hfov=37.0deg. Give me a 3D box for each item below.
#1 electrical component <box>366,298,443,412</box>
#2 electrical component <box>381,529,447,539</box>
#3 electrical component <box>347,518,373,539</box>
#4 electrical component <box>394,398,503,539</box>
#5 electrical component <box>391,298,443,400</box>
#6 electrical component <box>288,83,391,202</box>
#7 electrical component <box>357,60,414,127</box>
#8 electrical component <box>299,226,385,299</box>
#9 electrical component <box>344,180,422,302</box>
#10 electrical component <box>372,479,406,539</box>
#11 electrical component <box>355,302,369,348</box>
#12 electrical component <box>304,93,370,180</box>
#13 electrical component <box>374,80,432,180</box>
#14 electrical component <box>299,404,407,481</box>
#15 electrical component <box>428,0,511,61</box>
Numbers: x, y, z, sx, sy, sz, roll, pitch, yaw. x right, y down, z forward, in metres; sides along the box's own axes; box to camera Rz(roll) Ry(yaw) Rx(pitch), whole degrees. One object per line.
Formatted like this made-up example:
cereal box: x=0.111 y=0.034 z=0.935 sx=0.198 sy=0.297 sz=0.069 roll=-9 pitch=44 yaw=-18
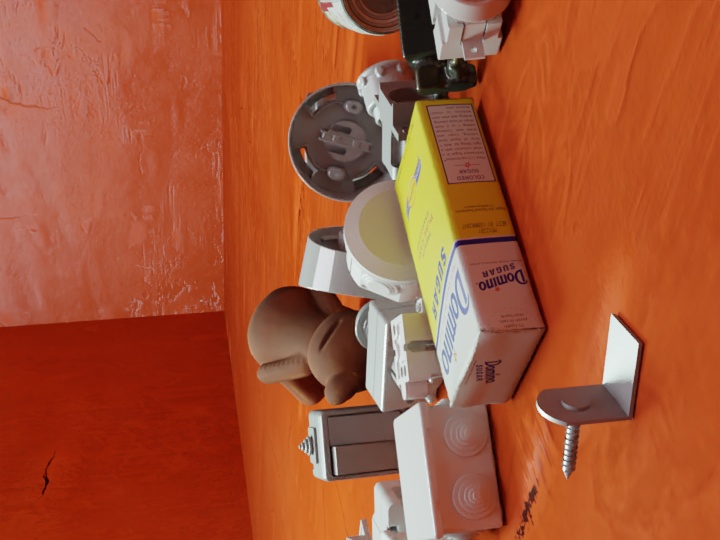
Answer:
electrical component: x=0.041 y=0.073 z=0.826 sx=0.075 sy=0.047 sz=0.083 roll=-127 pitch=34 yaw=-54
electrical component: x=0.053 y=0.244 z=0.788 sx=0.100 sy=0.048 sz=0.099 roll=-154 pitch=62 yaw=-69
electrical component: x=0.022 y=0.262 z=0.945 sx=0.081 sy=0.064 sz=0.042 roll=-107 pitch=19 yaw=-50
electrical component: x=0.060 y=0.138 z=0.740 sx=0.099 sy=0.048 sz=0.099 roll=121 pitch=144 yaw=-72
electrical component: x=0.054 y=0.052 z=0.723 sx=0.048 sy=0.055 sz=0.066 roll=132 pitch=133 yaw=-75
electrical component: x=-0.012 y=-0.110 z=0.912 sx=0.064 sy=0.099 sz=0.099 roll=-111 pitch=19 yaw=-76
electrical component: x=0.026 y=-0.129 z=0.839 sx=0.048 sy=0.048 sz=0.062 roll=116 pitch=142 yaw=-69
electrical component: x=0.000 y=0.000 z=0.885 sx=0.099 sy=0.099 sz=0.064 roll=-123 pitch=37 yaw=-69
electrical component: x=0.028 y=-0.020 z=0.774 sx=0.051 sy=0.080 sz=0.080 roll=97 pitch=166 yaw=-65
electrical component: x=0.041 y=0.216 z=0.863 sx=0.056 sy=0.050 sz=0.089 roll=-140 pitch=47 yaw=-74
electrical component: x=0.024 y=0.053 z=0.909 sx=0.055 sy=0.048 sz=0.066 roll=-135 pitch=41 yaw=-62
electrical component: x=-0.021 y=-0.126 z=1.000 sx=0.113 sy=0.057 sz=0.078 roll=-93 pitch=2 yaw=-76
electrical component: x=0.038 y=-0.101 z=0.787 sx=0.081 sy=0.042 sz=0.063 roll=-111 pitch=19 yaw=-59
electrical component: x=-0.006 y=0.154 z=0.963 sx=0.061 sy=0.096 sz=0.061 roll=156 pitch=110 yaw=-75
electrical component: x=0.063 y=-0.157 z=0.628 sx=0.055 sy=0.048 sz=0.066 roll=94 pitch=169 yaw=-72
